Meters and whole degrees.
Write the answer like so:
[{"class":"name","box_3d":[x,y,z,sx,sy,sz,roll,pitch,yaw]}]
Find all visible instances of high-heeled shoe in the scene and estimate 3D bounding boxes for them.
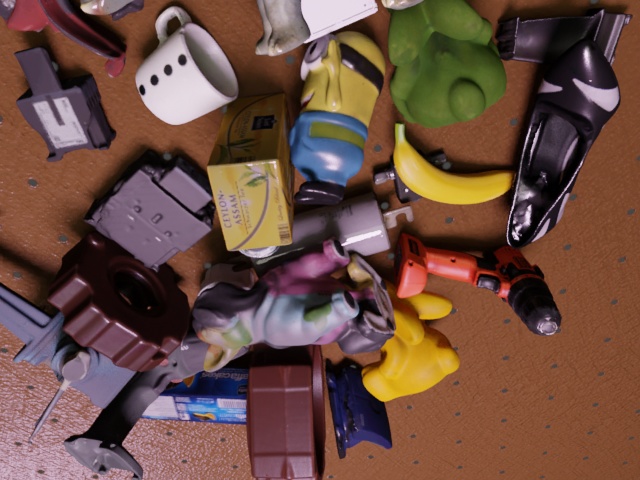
[{"class":"high-heeled shoe","box_3d":[0.248,-0.091,0.592,0.145,0.086,0.248,-51,147,-9]}]

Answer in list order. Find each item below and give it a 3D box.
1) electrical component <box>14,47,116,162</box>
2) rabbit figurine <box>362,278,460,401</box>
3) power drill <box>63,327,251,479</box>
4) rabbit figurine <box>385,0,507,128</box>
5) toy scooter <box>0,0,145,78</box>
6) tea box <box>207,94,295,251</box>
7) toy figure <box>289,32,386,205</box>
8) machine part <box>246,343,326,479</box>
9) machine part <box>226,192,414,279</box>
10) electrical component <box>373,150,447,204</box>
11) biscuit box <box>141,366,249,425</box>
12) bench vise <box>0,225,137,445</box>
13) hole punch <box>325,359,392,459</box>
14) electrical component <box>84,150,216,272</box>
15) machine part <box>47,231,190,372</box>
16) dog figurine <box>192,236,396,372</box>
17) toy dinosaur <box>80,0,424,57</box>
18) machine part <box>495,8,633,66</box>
[{"class":"electrical component","box_3d":[-0.277,-0.147,0.571,0.075,0.048,0.119,-14,124,4]},{"class":"rabbit figurine","box_3d":[0.100,0.122,0.734,0.173,0.122,0.162,54,150,-2]},{"class":"power drill","box_3d":[-0.219,0.199,0.703,0.232,0.207,0.085,-6,133,27]},{"class":"rabbit figurine","box_3d":[0.102,-0.199,0.525,0.121,0.159,0.170,-21,108,21]},{"class":"toy scooter","box_3d":[-0.209,-0.233,0.503,0.184,0.075,0.135,-30,120,19]},{"class":"tea box","box_3d":[-0.065,-0.077,0.562,0.068,0.170,0.098,-5,123,4]},{"class":"toy figure","box_3d":[0.016,-0.125,0.556,0.089,0.082,0.180,11,81,-37]},{"class":"machine part","box_3d":[-0.042,0.229,0.736,0.087,0.201,0.201,-2,82,3]},{"class":"machine part","box_3d":[-0.001,-0.002,0.677,0.243,0.079,0.079,-16,124,7]},{"class":"electrical component","box_3d":[0.113,-0.076,0.667,0.094,0.021,0.063,-17,124,-2]},{"class":"biscuit box","box_3d":[-0.182,0.228,0.803,0.203,0.063,0.059,0,124,9]},{"class":"bench vise","box_3d":[-0.343,0.105,0.656,0.240,0.224,0.129,43,87,-17]},{"class":"hole punch","box_3d":[0.058,0.264,0.835,0.092,0.142,0.115,-9,138,3]},{"class":"electrical component","box_3d":[-0.194,-0.039,0.648,0.134,0.058,0.114,-38,121,19]},{"class":"machine part","box_3d":[-0.235,0.070,0.651,0.056,0.179,0.179,-38,119,16]},{"class":"dog figurine","box_3d":[-0.041,0.092,0.642,0.219,0.108,0.191,-24,144,22]},{"class":"toy dinosaur","box_3d":[0.008,-0.258,0.399,0.405,0.131,0.192,-16,114,16]},{"class":"machine part","box_3d":[0.260,-0.213,0.582,0.139,0.039,0.084,2,129,-8]}]
